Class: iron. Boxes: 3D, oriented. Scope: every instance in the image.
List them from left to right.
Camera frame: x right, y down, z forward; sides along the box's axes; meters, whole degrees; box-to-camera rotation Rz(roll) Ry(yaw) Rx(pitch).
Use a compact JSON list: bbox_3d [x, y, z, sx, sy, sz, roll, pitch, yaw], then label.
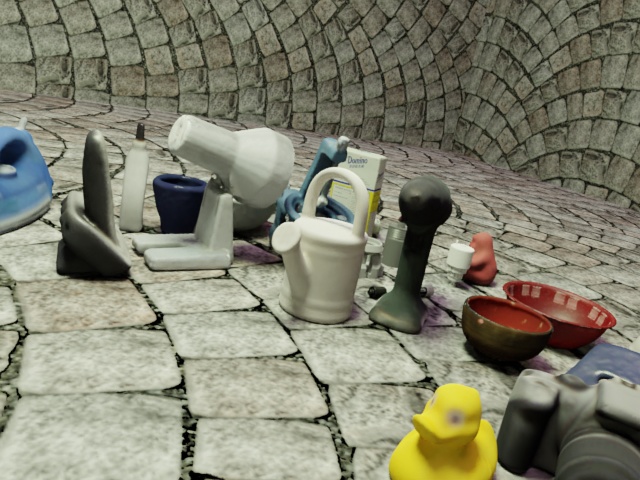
[{"bbox_3d":[-0.479,-0.099,0.846,0.119,0.141,0.258,8,17,-11],"label":"iron"}]

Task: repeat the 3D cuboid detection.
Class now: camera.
[{"bbox_3d":[0.224,0.175,0.482,0.142,0.101,0.137,19,18,24],"label":"camera"}]

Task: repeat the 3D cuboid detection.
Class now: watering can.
[{"bbox_3d":[0.009,0.003,0.742,0.100,0.194,0.173,15,17,13],"label":"watering can"}]

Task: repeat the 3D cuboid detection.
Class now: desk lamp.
[{"bbox_3d":[-0.153,-0.070,0.844,0.204,0.213,0.117,-1,20,-37],"label":"desk lamp"}]

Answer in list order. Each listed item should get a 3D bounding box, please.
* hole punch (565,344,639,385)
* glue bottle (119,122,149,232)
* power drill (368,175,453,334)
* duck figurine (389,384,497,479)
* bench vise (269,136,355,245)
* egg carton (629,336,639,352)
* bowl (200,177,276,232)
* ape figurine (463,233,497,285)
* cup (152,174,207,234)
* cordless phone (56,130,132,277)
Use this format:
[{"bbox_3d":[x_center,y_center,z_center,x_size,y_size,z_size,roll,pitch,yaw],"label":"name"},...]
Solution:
[{"bbox_3d":[0.302,0.167,0.580,0.101,0.091,0.108,-3,22,-40],"label":"hole punch"},{"bbox_3d":[-0.299,-0.105,0.932,0.037,0.173,0.078,6,17,-17],"label":"glue bottle"},{"bbox_3d":[0.129,0.011,0.772,0.075,0.208,0.230,16,17,15],"label":"power drill"},{"bbox_3d":[0.111,0.161,0.477,0.105,0.086,0.077,0,20,-35],"label":"duck figurine"},{"bbox_3d":[-0.021,-0.071,0.924,0.206,0.220,0.122,25,21,38],"label":"bench vise"},{"bbox_3d":[0.486,0.168,0.742,0.107,0.069,0.149,-4,22,-42],"label":"egg carton"},{"bbox_3d":[-0.158,-0.060,1.052,0.167,0.075,0.167,11,16,-3],"label":"bowl"},{"bbox_3d":[0.284,0.030,1.026,0.075,0.092,0.078,22,19,32],"label":"ape figurine"},{"bbox_3d":[-0.238,-0.058,0.955,0.092,0.095,0.117,2,19,-29],"label":"cup"},{"bbox_3d":[-0.292,-0.057,0.753,0.094,0.185,0.147,3,18,-28],"label":"cordless phone"}]
